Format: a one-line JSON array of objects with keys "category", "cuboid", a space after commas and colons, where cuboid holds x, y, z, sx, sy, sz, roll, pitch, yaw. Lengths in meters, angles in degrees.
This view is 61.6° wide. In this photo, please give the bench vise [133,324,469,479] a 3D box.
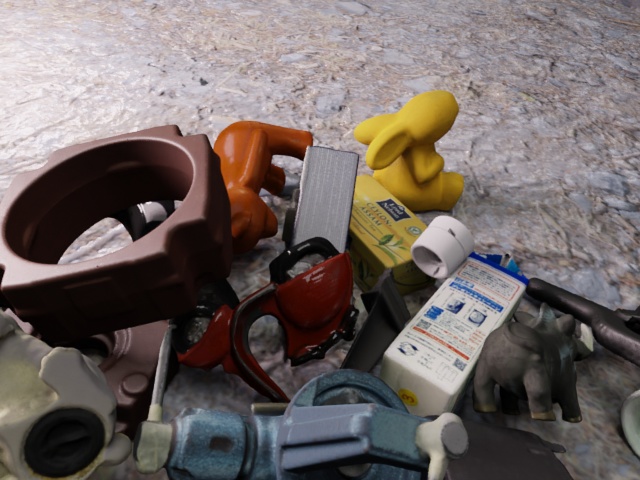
[{"category": "bench vise", "cuboid": [-0.005, 0.140, 0.370, 0.223, 0.240, 0.129, 26, 58, -18]}]

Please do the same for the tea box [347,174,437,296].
[{"category": "tea box", "cuboid": [0.067, -0.007, 0.680, 0.098, 0.068, 0.170, -18, 46, -29]}]

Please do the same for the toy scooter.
[{"category": "toy scooter", "cuboid": [-0.034, 0.089, 0.495, 0.184, 0.075, 0.135, -29, 82, -8]}]

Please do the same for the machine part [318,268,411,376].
[{"category": "machine part", "cuboid": [0.051, 0.099, 0.543, 0.039, 0.084, 0.139, 7, 41, 37]}]

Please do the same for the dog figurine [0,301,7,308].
[{"category": "dog figurine", "cuboid": [-0.389, 0.034, 0.512, 0.192, 0.108, 0.219, 18, 36, 14]}]

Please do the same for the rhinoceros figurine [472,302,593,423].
[{"category": "rhinoceros figurine", "cuboid": [0.209, 0.116, 0.520, 0.073, 0.112, 0.190, -9, -13, 39]}]

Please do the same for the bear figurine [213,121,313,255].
[{"category": "bear figurine", "cuboid": [-0.080, -0.056, 0.676, 0.132, 0.120, 0.196, 15, 48, -29]}]

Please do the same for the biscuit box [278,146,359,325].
[{"category": "biscuit box", "cuboid": [-0.001, -0.002, 0.598, 0.063, 0.059, 0.202, 10, 68, 0]}]

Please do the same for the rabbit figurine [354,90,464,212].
[{"category": "rabbit figurine", "cuboid": [0.131, -0.136, 0.769, 0.162, 0.173, 0.122, 2, 43, -16]}]

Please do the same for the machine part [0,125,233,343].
[{"category": "machine part", "cuboid": [-0.187, -0.012, 0.503, 0.201, 0.087, 0.202, -13, 45, 0]}]

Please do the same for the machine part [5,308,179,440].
[{"category": "machine part", "cuboid": [-0.219, 0.107, 0.493, 0.179, 0.056, 0.179, 5, 38, -4]}]

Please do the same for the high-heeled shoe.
[{"category": "high-heeled shoe", "cuboid": [-0.161, 0.000, 0.628, 0.249, 0.086, 0.145, 31, 31, 16]}]

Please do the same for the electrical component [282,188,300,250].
[{"category": "electrical component", "cuboid": [-0.030, -0.018, 0.677, 0.021, 0.094, 0.063, 9, 1, 5]}]

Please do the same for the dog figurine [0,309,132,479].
[{"category": "dog figurine", "cuboid": [-0.235, 0.097, 0.398, 0.121, 0.172, 0.191, -49, 28, -13]}]

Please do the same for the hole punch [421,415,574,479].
[{"category": "hole punch", "cuboid": [0.138, 0.210, 0.433, 0.142, 0.092, 0.116, 7, 16, -2]}]
